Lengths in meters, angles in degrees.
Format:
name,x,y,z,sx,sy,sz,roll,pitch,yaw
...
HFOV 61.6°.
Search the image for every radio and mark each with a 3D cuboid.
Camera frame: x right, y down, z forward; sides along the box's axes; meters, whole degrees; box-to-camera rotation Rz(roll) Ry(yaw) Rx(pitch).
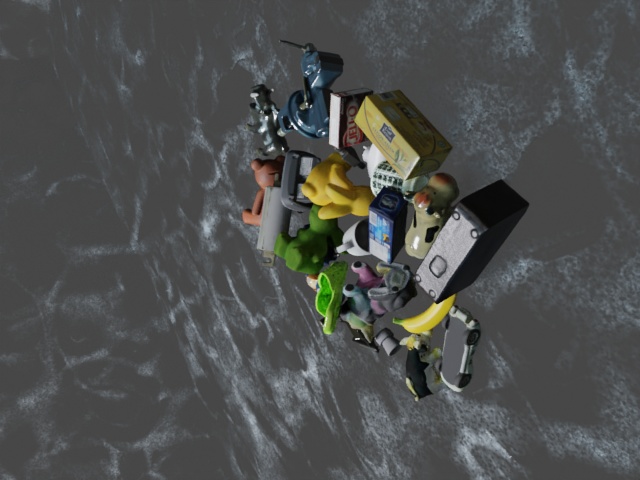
name,x,y,z,sx,sy,sz,roll,pitch,yaw
radio,0.262,0.010,0.958,0.073,0.131,0.229,48,142,26

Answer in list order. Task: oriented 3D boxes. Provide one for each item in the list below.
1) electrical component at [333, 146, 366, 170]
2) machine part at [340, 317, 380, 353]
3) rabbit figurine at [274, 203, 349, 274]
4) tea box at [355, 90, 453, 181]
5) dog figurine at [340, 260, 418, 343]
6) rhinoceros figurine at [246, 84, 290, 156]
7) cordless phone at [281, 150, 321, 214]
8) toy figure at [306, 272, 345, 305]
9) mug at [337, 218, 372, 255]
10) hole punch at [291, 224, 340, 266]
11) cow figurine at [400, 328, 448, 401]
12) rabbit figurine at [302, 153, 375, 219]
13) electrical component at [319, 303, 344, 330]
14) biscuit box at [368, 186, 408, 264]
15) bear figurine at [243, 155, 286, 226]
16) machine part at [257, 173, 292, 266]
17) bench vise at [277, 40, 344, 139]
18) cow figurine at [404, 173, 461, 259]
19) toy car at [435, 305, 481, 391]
name,x,y,z,sx,sy,sz,roll,pitch,yaw
electrical component,0.063,-0.193,1.197,0.021,0.094,0.063,-45,33,22
machine part,0.098,0.236,1.380,0.084,0.039,0.138,21,151,54
rabbit figurine,-0.003,-0.004,1.298,0.170,0.159,0.121,-62,31,11
tea box,0.157,-0.202,1.024,0.170,0.098,0.068,56,144,22
dog figurine,0.134,0.150,1.248,0.192,0.108,0.219,2,139,16
rhinoceros figurine,-0.141,-0.312,1.417,0.112,0.073,0.190,-7,102,58
cordless phone,-0.042,-0.140,1.366,0.184,0.089,0.146,64,-148,-83
toy figure,0.007,0.121,1.464,0.155,0.058,0.064,36,120,42
mug,0.088,0.005,1.242,0.081,0.109,0.107,59,160,0
hole punch,-0.026,0.021,1.429,0.142,0.092,0.115,-10,103,54
cow figurine,0.221,0.266,1.195,0.068,0.098,0.167,-2,105,62
rabbit figurine,0.057,-0.109,1.199,0.173,0.162,0.121,28,120,23
electrical component,0.049,0.202,1.415,0.045,0.102,0.078,59,156,8
biscuit box,0.139,-0.026,1.100,0.059,0.063,0.202,30,159,19
bear figurine,-0.150,-0.138,1.490,0.132,0.120,0.195,19,121,55
machine part,-0.114,-0.052,1.399,0.079,0.079,0.243,5,87,54
bench vise,-0.037,-0.317,1.226,0.241,0.129,0.223,-27,83,53
cow figurine,0.208,-0.044,1.011,0.086,0.127,0.194,42,142,30
toy car,0.289,0.226,1.115,0.074,0.056,0.201,38,136,48
